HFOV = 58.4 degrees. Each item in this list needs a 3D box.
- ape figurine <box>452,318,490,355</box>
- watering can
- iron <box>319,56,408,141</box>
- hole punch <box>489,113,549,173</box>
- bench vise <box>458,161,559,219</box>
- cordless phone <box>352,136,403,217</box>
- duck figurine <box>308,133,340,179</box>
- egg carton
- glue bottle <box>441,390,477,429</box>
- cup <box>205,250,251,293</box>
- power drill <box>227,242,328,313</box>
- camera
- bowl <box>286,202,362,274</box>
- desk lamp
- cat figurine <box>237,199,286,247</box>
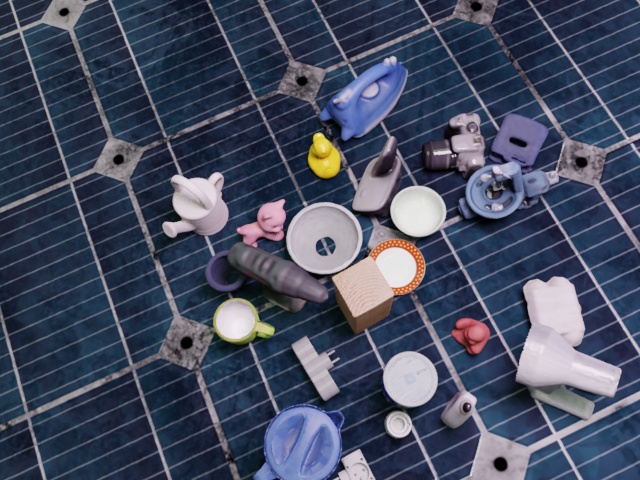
[{"bbox_3d":[0.319,0.197,1.190,0.076,0.092,0.078,-6,71,2],"label":"ape figurine"},{"bbox_3d":[-0.275,-0.079,1.266,0.100,0.194,0.173,11,73,8],"label":"watering can"},{"bbox_3d":[0.119,-0.363,1.361,0.258,0.141,0.118,-43,74,-10],"label":"iron"},{"bbox_3d":[0.457,-0.222,1.318,0.108,0.091,0.101,24,75,11],"label":"hole punch"},{"bbox_3d":[0.406,-0.130,1.224,0.207,0.220,0.121,-32,72,-6],"label":"bench vise"},{"bbox_3d":[0.129,-0.140,1.264,0.094,0.185,0.148,17,74,10],"label":"cordless phone"},{"bbox_3d":[0.008,-0.202,1.345,0.077,0.086,0.104,-16,71,-1],"label":"duck figurine"},{"bbox_3d":[0.491,0.153,1.205,0.107,0.069,0.150,-8,72,1],"label":"egg carton"},{"bbox_3d":[0.275,0.325,1.108,0.037,0.173,0.078,33,77,14],"label":"glue bottle"},{"bbox_3d":[-0.184,0.079,1.261,0.117,0.095,0.092,4,72,5],"label":"cup"},{"bbox_3d":[-0.078,0.086,1.191,0.229,0.208,0.076,26,75,12],"label":"power drill"},{"bbox_3d":[0.306,-0.218,1.322,0.136,0.101,0.143,-5,72,2],"label":"camera"},{"bbox_3d":[0.012,0.005,1.283,0.167,0.075,0.167,-1,72,4],"label":"bowl"},{"bbox_3d":[0.466,0.253,1.098,0.203,0.213,0.118,22,75,11],"label":"desk lamp"},{"bbox_3d":[-0.127,-0.038,1.283,0.128,0.118,0.067,-23,72,-4],"label":"cat figurine"}]
